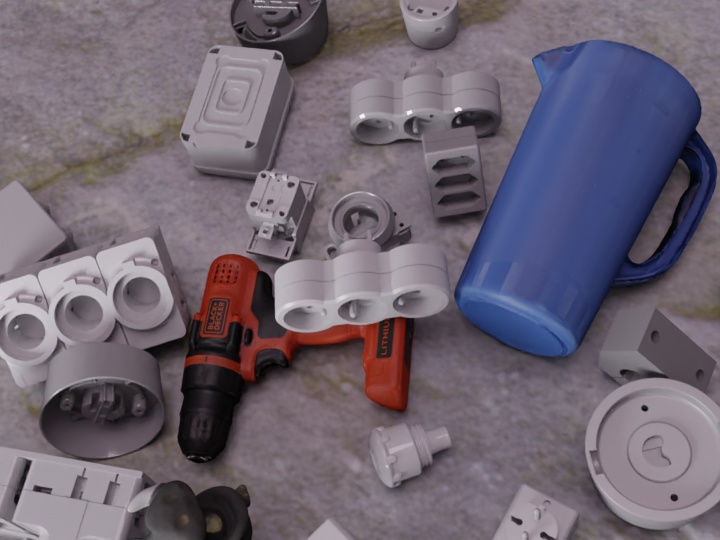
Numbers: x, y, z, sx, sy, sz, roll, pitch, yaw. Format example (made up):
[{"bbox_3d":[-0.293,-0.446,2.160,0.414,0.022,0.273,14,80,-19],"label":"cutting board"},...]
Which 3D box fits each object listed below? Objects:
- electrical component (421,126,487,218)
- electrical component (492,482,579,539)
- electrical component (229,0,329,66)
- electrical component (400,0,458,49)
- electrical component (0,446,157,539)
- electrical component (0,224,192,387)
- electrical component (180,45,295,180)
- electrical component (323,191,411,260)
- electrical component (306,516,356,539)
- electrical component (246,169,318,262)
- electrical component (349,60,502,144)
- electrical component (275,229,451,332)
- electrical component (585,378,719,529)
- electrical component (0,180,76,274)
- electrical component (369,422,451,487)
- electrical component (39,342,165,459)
[{"bbox_3d":[0.082,-0.095,0.949,0.047,0.065,0.076,-9,34,5],"label":"electrical component"},{"bbox_3d":[0.126,0.193,0.788,0.047,0.076,0.065,25,70,20],"label":"electrical component"},{"bbox_3d":[-0.078,-0.249,1.047,0.099,0.064,0.099,-4,63,7],"label":"electrical component"},{"bbox_3d":[0.068,-0.246,1.031,0.055,0.047,0.055,-4,63,7],"label":"electrical component"},{"bbox_3d":[-0.246,0.185,0.836,0.186,0.105,0.060,7,65,13],"label":"electrical component"},{"bbox_3d":[-0.230,0.031,0.910,0.150,0.061,0.089,-18,104,0],"label":"electrical component"},{"bbox_3d":[-0.113,-0.146,1.005,0.078,0.057,0.113,8,65,13],"label":"electrical component"},{"bbox_3d":[0.004,-0.032,0.930,0.078,0.057,0.058,-28,63,-5],"label":"electrical component"},{"bbox_3d":[-0.031,0.244,0.770,0.109,0.108,0.056,-43,63,-12],"label":"electrical component"},{"bbox_3d":[-0.071,-0.053,0.949,0.042,0.063,0.081,12,66,13],"label":"electrical component"},{"bbox_3d":[0.059,-0.163,0.988,0.138,0.052,0.073,-3,64,7],"label":"electrical component"},{"bbox_3d":[0.000,0.000,0.854,0.138,0.052,0.073,-8,59,7],"label":"electrical component"},{"bbox_3d":[0.223,0.142,0.807,0.108,0.060,0.108,-4,63,7],"label":"electrical component"},{"bbox_3d":[-0.315,-0.018,0.979,0.100,0.048,0.100,-41,65,-11],"label":"electrical component"},{"bbox_3d":[0.040,0.140,0.847,0.062,0.048,0.048,-17,62,-8],"label":"electrical component"},{"bbox_3d":[-0.209,0.104,0.877,0.099,0.099,0.064,-10,57,4],"label":"electrical component"}]
